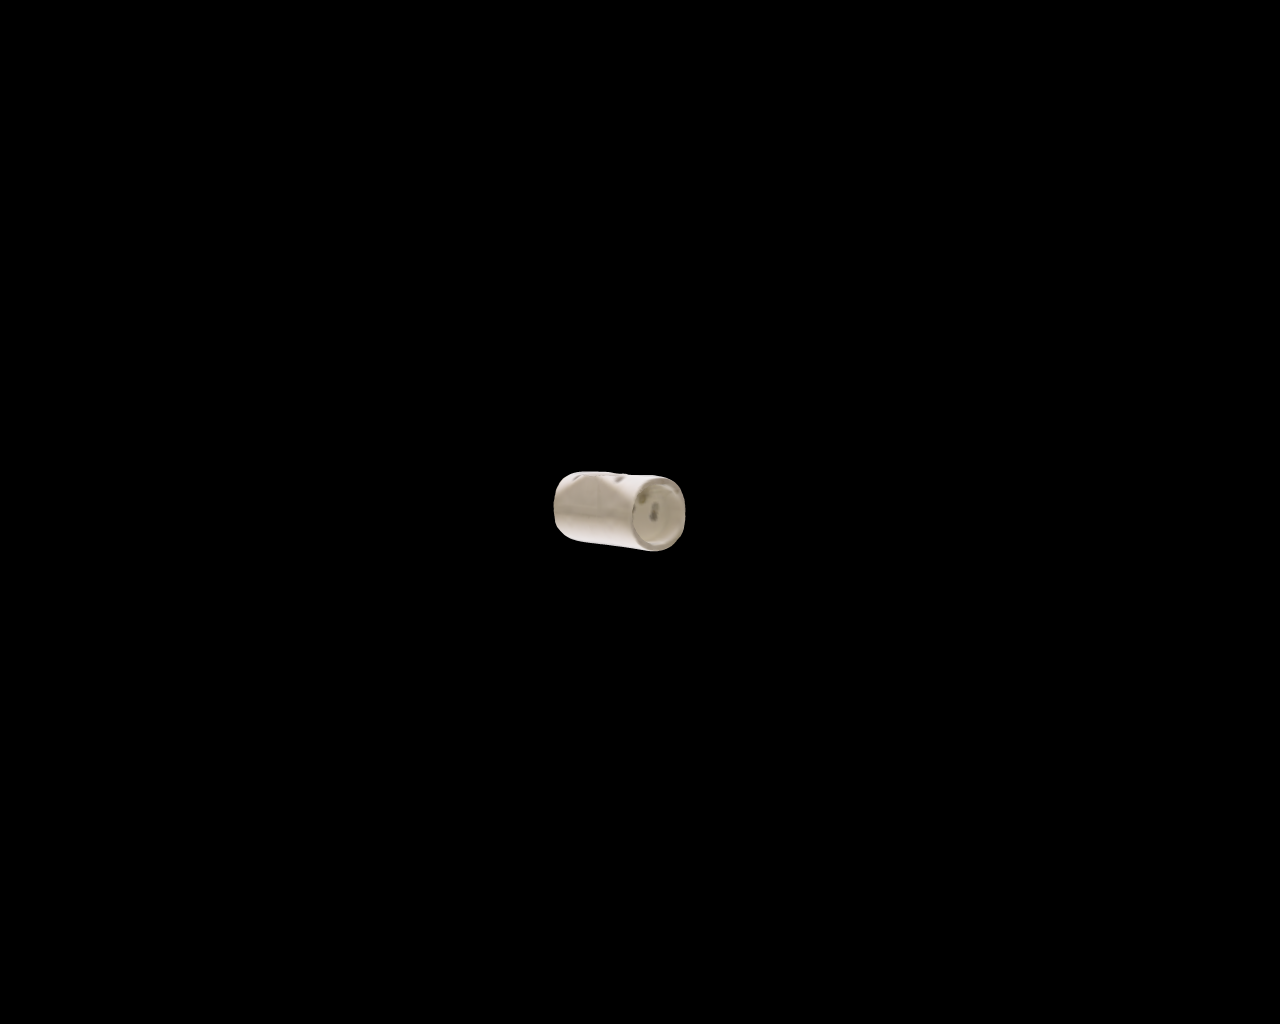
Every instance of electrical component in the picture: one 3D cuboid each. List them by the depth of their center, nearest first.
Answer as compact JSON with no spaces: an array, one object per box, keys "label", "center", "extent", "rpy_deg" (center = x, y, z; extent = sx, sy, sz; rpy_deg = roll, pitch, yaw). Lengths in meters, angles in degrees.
[{"label":"electrical component","center":[0.001,-0.003,0.650],"extent":[0.079,0.044,0.077],"rpy_deg":[-4,6,-39]}]
